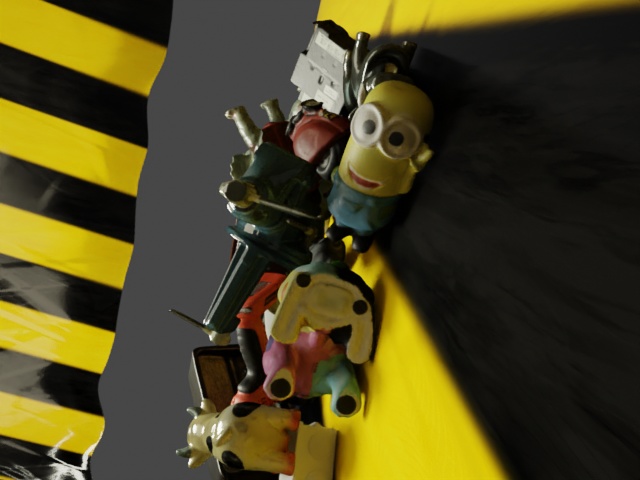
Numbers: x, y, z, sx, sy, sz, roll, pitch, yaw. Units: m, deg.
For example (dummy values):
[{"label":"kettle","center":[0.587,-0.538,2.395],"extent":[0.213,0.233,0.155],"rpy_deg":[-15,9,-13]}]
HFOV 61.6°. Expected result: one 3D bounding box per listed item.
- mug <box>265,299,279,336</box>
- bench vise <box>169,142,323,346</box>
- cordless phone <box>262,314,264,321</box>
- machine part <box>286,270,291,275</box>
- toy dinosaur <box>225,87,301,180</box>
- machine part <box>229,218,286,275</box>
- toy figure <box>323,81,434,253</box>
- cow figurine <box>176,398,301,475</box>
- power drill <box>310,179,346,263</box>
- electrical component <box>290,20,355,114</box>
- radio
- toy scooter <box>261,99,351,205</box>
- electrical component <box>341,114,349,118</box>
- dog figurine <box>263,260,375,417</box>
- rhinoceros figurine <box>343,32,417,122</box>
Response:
[{"label":"mug","center":[-0.059,0.165,0.966],"extent":[0.110,0.081,0.107],"rpy_deg":[-104,16,-59]},{"label":"bench vise","center":[-0.074,0.017,0.628],"extent":[0.240,0.129,0.223],"rpy_deg":[-61,-8,1]},{"label":"cordless phone","center":[-0.079,0.113,1.179],"extent":[0.184,0.089,0.146],"rpy_deg":[-73,-1,-62]},{"label":"machine part","center":[-0.049,0.018,1.061],"extent":[0.243,0.079,0.079],"rpy_deg":[-119,41,-74]},{"label":"toy dinosaur","center":[-0.046,-0.189,1.009],"extent":[0.405,0.131,0.192],"rpy_deg":[-10,103,46]},{"label":"machine part","center":[-0.099,-0.019,0.917],"extent":[0.201,0.087,0.200],"rpy_deg":[-115,37,-73]},{"label":"toy figure","center":[0.054,-0.074,0.547],"extent":[0.089,0.082,0.180],"rpy_deg":[-87,10,-46]},{"label":"cow figurine","center":[-0.103,0.240,0.653],"extent":[0.195,0.127,0.085],"rpy_deg":[127,156,-64]},{"label":"power drill","center":[-0.002,-0.003,0.838],"extent":[0.232,0.086,0.207],"rpy_deg":[114,157,-52]},{"label":"electrical component","center":[0.019,-0.255,0.841],"extent":[0.058,0.115,0.134],"rpy_deg":[-25,-26,-43]},{"label":"radio","center":[-0.119,0.269,0.835],"extent":[0.230,0.131,0.073],"rpy_deg":[-118,36,-43]},{"label":"toy scooter","center":[-0.022,-0.124,0.714],"extent":[0.135,0.075,0.184],"rpy_deg":[59,146,9]},{"label":"electrical component","center":[0.026,-0.112,0.767],"extent":[0.075,0.048,0.119],"rpy_deg":[2,89,52]},{"label":"dog figurine","center":[-0.012,0.116,0.643],"extent":[0.219,0.108,0.191],"rpy_deg":[173,108,-83]},{"label":"rhinoceros figurine","center":[0.065,-0.182,0.635],"extent":[0.190,0.073,0.112],"rpy_deg":[-124,48,-77]}]
